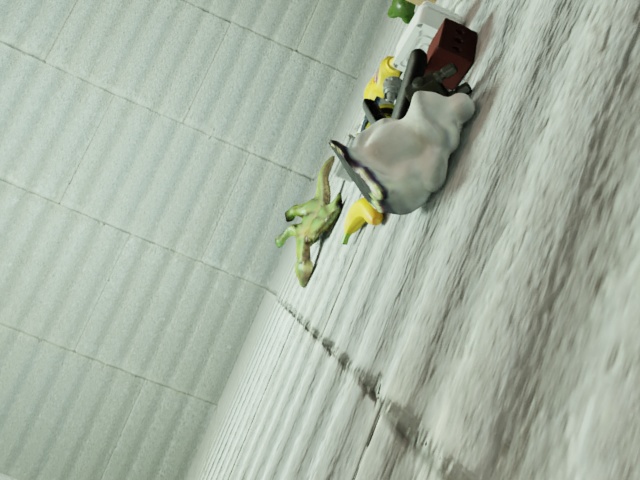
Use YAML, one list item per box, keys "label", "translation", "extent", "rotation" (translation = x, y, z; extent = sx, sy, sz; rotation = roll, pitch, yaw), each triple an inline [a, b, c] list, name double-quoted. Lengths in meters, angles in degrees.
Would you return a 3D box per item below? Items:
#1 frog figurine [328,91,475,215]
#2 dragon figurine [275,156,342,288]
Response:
- label: "frog figurine"
  translation: [0.111, -0.110, 0.618]
  extent: [0.160, 0.120, 0.139]
  rotation: [-34, 30, -3]
- label: "dragon figurine"
  translation: [0.004, -0.070, 1.397]
  extent: [0.242, 0.121, 0.415]
  rotation: [-5, 62, 63]
